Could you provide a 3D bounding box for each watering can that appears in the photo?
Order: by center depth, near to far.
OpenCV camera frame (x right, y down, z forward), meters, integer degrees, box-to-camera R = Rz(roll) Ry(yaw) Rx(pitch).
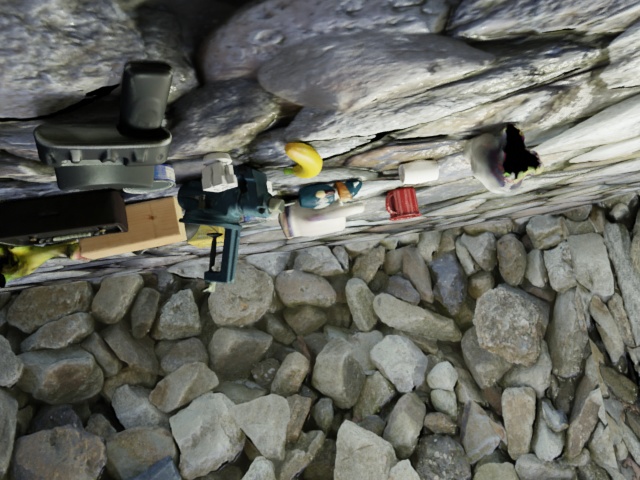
[{"bbox_3d":[0.004,-0.069,1.375,0.224,0.104,0.348,-9,-176,1],"label":"watering can"}]

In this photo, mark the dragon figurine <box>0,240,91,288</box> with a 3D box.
[{"bbox_3d":[-0.773,0.045,1.378,0.409,0.122,0.244,-2,-173,30],"label":"dragon figurine"}]

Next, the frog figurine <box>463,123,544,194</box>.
[{"bbox_3d":[0.335,-0.149,1.004,0.137,0.123,0.159,28,173,-14],"label":"frog figurine"}]
